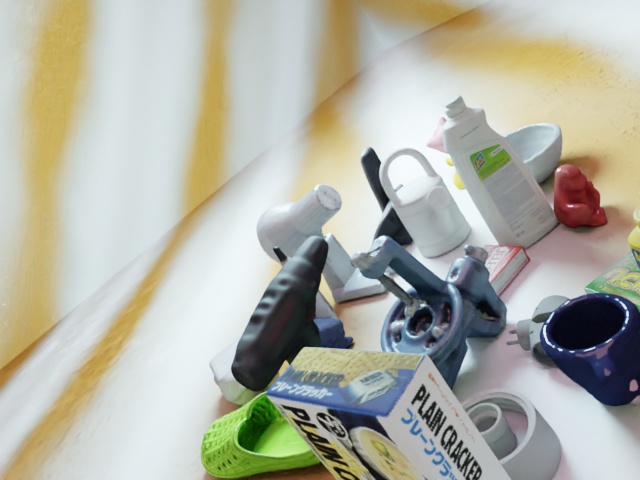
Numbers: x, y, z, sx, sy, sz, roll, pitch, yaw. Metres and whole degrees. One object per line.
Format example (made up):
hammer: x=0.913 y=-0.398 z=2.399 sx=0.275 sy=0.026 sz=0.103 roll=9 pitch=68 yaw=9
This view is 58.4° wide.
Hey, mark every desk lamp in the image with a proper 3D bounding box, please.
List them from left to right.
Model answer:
desk lamp: x=0.010 y=0.004 z=1.059 sx=0.202 sy=0.214 sz=0.118 roll=-18 pitch=26 yaw=40

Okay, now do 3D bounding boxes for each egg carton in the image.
egg carton: x=-0.132 y=0.223 z=0.994 sx=0.107 sy=0.069 sz=0.150 roll=-39 pitch=20 yaw=-12

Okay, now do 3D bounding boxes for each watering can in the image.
watering can: x=0.179 y=-0.074 z=0.994 sx=0.101 sy=0.194 sz=0.172 roll=-45 pitch=22 yaw=-25

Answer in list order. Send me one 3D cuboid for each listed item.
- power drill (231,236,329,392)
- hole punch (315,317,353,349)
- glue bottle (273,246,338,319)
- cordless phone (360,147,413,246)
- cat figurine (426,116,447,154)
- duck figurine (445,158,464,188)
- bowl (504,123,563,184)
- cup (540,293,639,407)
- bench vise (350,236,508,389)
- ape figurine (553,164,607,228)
power drill: x=-0.012 y=0.137 z=0.789 sx=0.075 sy=0.209 sz=0.230 roll=-12 pitch=30 yaw=47
hole punch: x=-0.019 y=0.159 z=0.928 sx=0.108 sy=0.091 sz=0.101 roll=-9 pitch=32 yaw=51
glue bottle: x=-0.031 y=0.078 z=1.011 sx=0.037 sy=0.173 sz=0.078 roll=-34 pitch=20 yaw=2
cordless phone: x=0.116 y=-0.080 z=1.126 sx=0.094 sy=0.185 sz=0.148 roll=-22 pitch=23 yaw=32
cat figurine: x=0.303 y=-0.222 z=1.254 sx=0.127 sy=0.118 sz=0.067 roll=-24 pitch=22 yaw=27
duck figurine: x=0.305 y=-0.163 z=1.163 sx=0.104 sy=0.086 sz=0.077 roll=-24 pitch=22 yaw=29
bowl: x=0.360 y=-0.134 z=1.022 sx=0.167 sy=0.075 sz=0.167 roll=-30 pitch=20 yaw=13
cup: x=0.272 y=0.119 z=0.542 sx=0.091 sy=0.095 sz=0.118 roll=-27 pitch=21 yaw=21
bench vise: x=0.127 y=0.065 z=0.715 sx=0.121 sy=0.220 sz=0.208 roll=-18 pitch=26 yaw=39
ape figurine: x=0.368 y=-0.067 z=0.826 sx=0.078 sy=0.092 sz=0.076 roll=-43 pitch=21 yaw=-23
